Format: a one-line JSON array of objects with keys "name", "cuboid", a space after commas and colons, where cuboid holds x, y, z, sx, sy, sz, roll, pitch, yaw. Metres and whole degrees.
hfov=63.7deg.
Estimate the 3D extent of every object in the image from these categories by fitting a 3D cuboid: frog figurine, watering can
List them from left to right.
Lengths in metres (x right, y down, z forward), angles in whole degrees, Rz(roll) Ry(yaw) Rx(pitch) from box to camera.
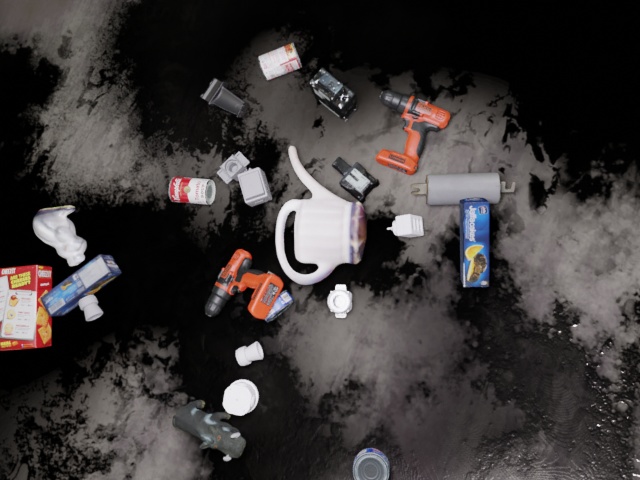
[{"name": "frog figurine", "cuboid": [-0.686, -0.007, 1.359, 0.137, 0.123, 0.159, -7, 90, 41]}, {"name": "watering can", "cuboid": [0.004, -0.064, 1.262, 0.224, 0.103, 0.350, 2, 82, 8]}]
